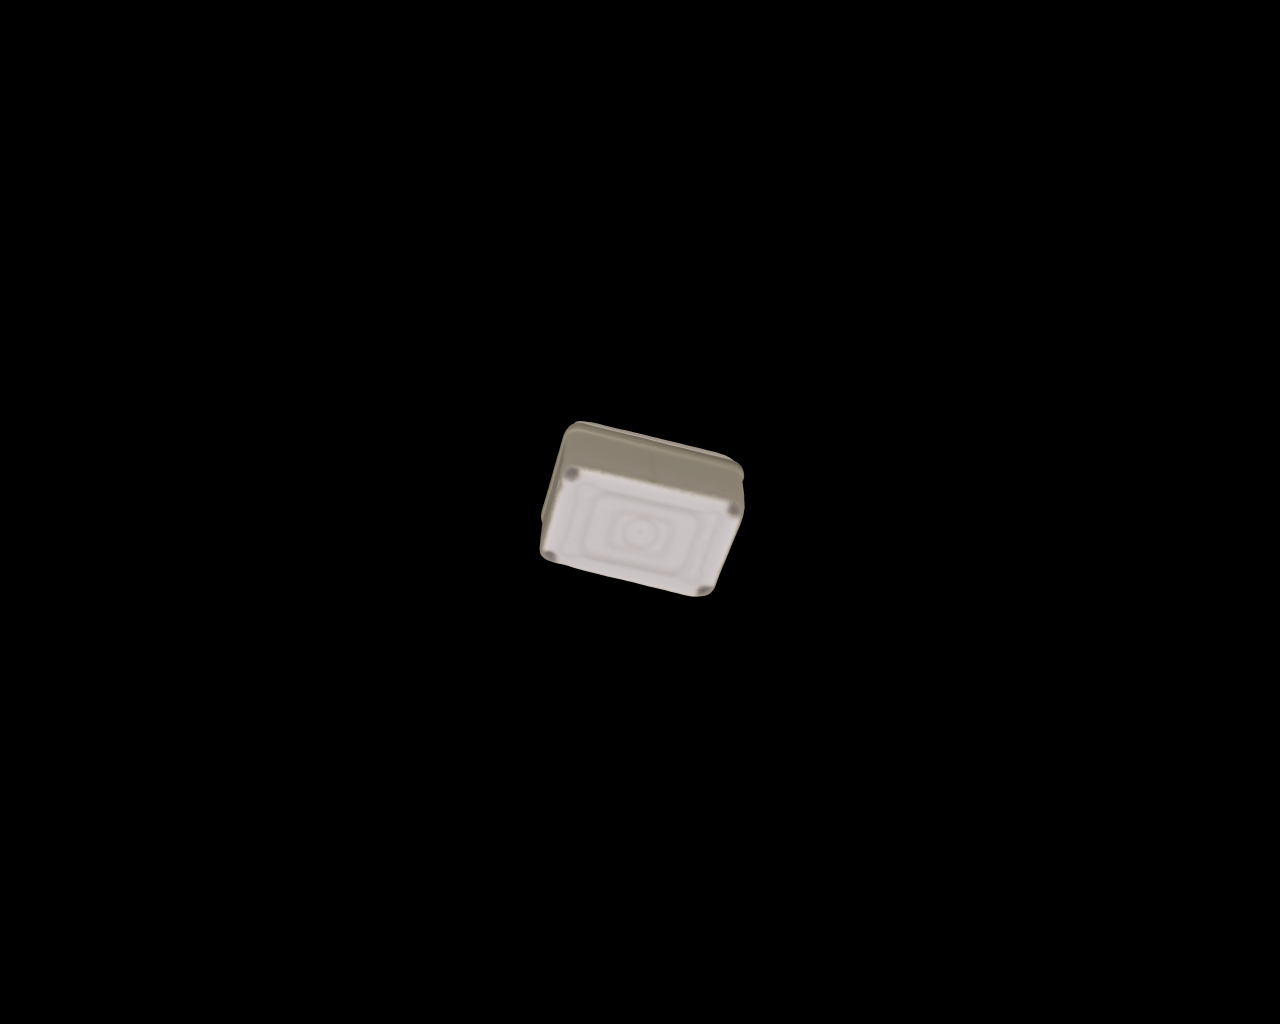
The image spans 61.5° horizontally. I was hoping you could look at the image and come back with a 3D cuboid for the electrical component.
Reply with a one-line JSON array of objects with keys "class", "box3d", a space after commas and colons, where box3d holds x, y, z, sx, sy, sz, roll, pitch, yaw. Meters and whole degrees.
[{"class": "electrical component", "box3d": [0.001, -0.003, 0.650, 0.113, 0.078, 0.057, 14, 33, -9]}]
